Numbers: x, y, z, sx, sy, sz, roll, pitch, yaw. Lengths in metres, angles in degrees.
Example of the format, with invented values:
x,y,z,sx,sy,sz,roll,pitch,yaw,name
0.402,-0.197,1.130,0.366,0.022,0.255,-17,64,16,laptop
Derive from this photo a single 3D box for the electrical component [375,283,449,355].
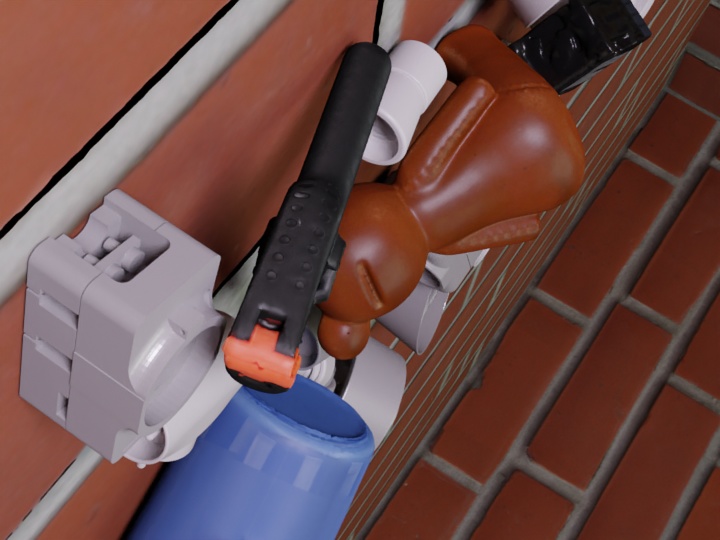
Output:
x,y,z,sx,sy,sz,roll,pitch,yaw,name
0.054,0.019,0.986,0.099,0.064,0.099,-54,168,-16,electrical component

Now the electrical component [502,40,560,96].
x,y,z,sx,sy,sz,roll,pitch,yaw,name
0.113,-0.123,0.863,0.108,0.056,0.109,-60,168,15,electrical component

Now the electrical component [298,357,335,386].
x,y,z,sx,sy,sz,roll,pitch,yaw,name
-0.044,0.065,0.747,0.043,0.043,0.062,-58,168,6,electrical component

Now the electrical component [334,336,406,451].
x,y,z,sx,sy,sz,roll,pitch,yaw,name
-0.003,0.107,0.881,0.108,0.060,0.108,-55,-162,28,electrical component

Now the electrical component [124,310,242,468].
x,y,z,sx,sy,sz,roll,pitch,yaw,name
-0.095,0.068,0.536,0.077,0.043,0.079,-43,163,-51,electrical component

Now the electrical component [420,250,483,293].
x,y,z,sx,sy,sz,roll,pitch,yaw,name
0.063,-0.023,0.895,0.059,0.054,0.095,-55,156,-13,electrical component

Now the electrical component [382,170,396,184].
x,y,z,sx,sy,sz,roll,pitch,yaw,name
0.021,-0.038,0.748,0.078,0.040,0.040,-48,166,-38,electrical component

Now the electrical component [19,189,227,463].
x,y,z,sx,sy,sz,roll,pitch,yaw,name
-0.089,0.025,0.409,0.050,0.056,0.089,-47,165,-43,electrical component

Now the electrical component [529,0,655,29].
x,y,z,sx,sy,sz,roll,pitch,yaw,name
0.171,-0.216,0.817,0.108,0.060,0.108,-30,150,-20,electrical component

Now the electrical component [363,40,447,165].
x,y,z,sx,sy,sz,roll,pitch,yaw,name
0.020,-0.094,0.587,0.065,0.044,0.044,-56,170,-32,electrical component

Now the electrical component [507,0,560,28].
x,y,z,sx,sy,sz,roll,pitch,yaw,name
0.122,-0.204,0.645,0.108,0.060,0.108,-41,-176,4,electrical component

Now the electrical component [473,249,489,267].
x,y,z,sx,sy,sz,roll,pitch,yaw,name
0.101,-0.040,1.042,0.078,0.057,0.058,-49,166,-37,electrical component

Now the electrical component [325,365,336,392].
x,y,z,sx,sy,sz,roll,pitch,yaw,name
-0.038,0.081,0.816,0.048,0.048,0.062,-31,145,-66,electrical component

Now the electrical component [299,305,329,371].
x,y,z,sx,sy,sz,roll,pitch,yaw,name
-0.021,0.016,0.709,0.077,0.043,0.079,-45,164,-47,electrical component
